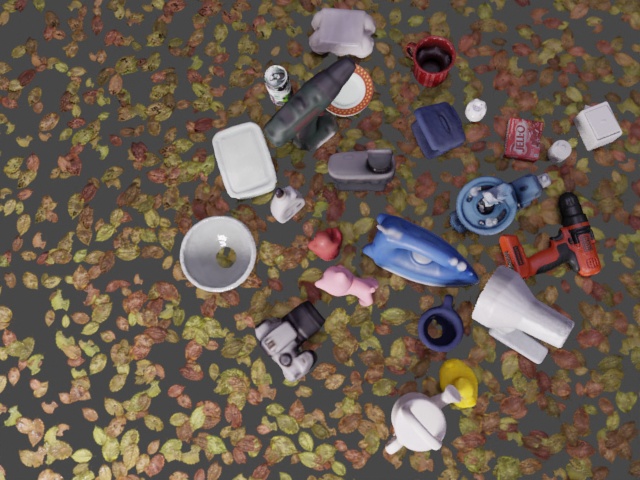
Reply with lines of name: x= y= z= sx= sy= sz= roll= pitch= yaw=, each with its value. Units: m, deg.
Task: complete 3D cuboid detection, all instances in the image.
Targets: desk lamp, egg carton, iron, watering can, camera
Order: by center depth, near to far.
watering can: x=0.197 y=0.350 z=1.113 sx=0.101 sy=0.194 sz=0.173 roll=26 pitch=84 yaw=8
desk lamp: x=0.394 y=0.148 z=1.121 sx=0.203 sy=0.213 sz=0.118 roll=31 pitch=84 yaw=9
iron: x=0.222 y=0.028 z=1.190 sx=0.258 sy=0.141 sz=0.119 roll=23 pitch=83 yaw=7
camera: x=-0.049 y=0.203 z=1.201 sx=0.137 sy=0.101 sz=0.143 roll=-39 pitch=80 yaw=-3
egg carton: x=0.052 y=-0.476 z=1.319 sx=0.150 sy=0.069 sz=0.107 roll=5 pitch=81 yaw=5

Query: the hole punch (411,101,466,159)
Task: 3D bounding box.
hole punch: x=0.262 y=-0.249 z=1.257 sx=0.101 sy=0.091 sz=0.108 roll=-25 pitch=80 yaw=0

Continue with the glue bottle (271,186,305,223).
glue bottle: x=-0.075 y=-0.084 z=1.213 sx=0.078 sy=0.173 sz=0.037 roll=-41 pitch=80 yaw=-3

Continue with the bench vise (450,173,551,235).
bench vise: x=0.367 y=-0.098 z=1.160 sx=0.207 sy=0.220 sz=0.121 roll=-42 pitch=80 yaw=-3

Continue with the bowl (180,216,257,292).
bowl: x=-0.215 y=0.034 z=1.254 sx=0.167 sy=0.075 sz=0.167 roll=-1 pitch=81 yaw=4

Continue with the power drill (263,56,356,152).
power drill: x=-0.014 y=-0.274 z=1.221 sx=0.229 sy=0.208 sz=0.075 roll=-41 pitch=80 yaw=-3

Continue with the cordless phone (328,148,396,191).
cordless phone: x=0.088 y=-0.167 z=1.208 sx=0.147 sy=0.185 sz=0.094 roll=-4 pitch=80 yaw=4

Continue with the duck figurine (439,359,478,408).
duck figurine: x=0.288 y=0.295 z=1.170 sx=0.077 sy=0.086 sz=0.104 roll=-24 pitch=80 yaw=0

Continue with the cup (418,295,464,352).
cup: x=0.248 y=0.172 z=1.188 sx=0.091 sy=0.095 sz=0.118 roll=15 pitch=82 yaw=7

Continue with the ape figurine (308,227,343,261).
ape figurine: x=0.011 y=0.004 z=1.234 sx=0.077 sy=0.092 sz=0.076 roll=-9 pitch=80 yaw=3

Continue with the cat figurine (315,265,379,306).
cat figurine: x=0.058 y=0.091 z=1.203 sx=0.127 sy=0.118 sz=0.067 roll=15 pitch=82 yaw=7
